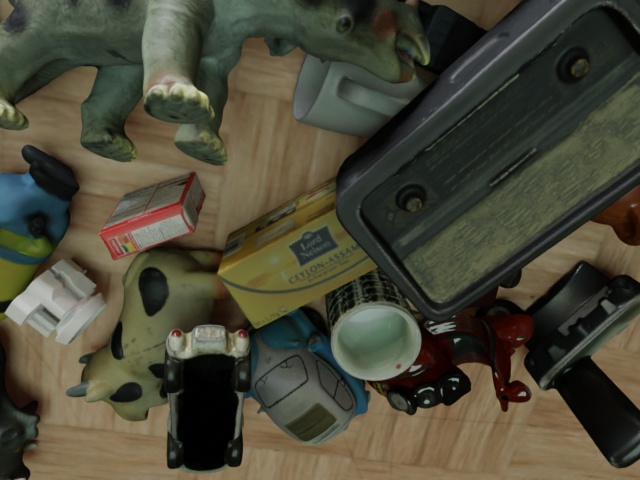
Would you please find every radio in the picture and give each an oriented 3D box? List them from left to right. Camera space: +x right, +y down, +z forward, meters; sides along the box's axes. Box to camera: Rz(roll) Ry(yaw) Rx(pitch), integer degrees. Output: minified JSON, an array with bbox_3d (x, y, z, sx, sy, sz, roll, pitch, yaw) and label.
[{"bbox_3d":[0.126,-0.060,0.376,0.229,0.073,0.131,-41,108,16],"label":"radio"}]

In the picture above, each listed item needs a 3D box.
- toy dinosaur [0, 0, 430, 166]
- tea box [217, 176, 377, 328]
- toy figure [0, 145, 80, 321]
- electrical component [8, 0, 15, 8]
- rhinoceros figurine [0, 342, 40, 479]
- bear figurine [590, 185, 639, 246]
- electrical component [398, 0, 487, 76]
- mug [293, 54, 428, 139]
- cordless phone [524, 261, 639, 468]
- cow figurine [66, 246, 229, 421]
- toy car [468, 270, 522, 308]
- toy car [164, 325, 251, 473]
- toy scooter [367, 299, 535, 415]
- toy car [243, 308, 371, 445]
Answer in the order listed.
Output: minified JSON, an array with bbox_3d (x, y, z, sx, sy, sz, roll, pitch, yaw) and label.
[{"bbox_3d":[-0.133,-0.160,0.387,0.405,0.131,0.192,8,78,22],"label":"toy dinosaur"},{"bbox_3d":[-0.001,-0.001,0.491,0.170,0.098,0.068,-26,111,8],"label":"tea box"},{"bbox_3d":[-0.283,0.005,0.482,0.180,0.082,0.089,-45,115,9],"label":"toy figure"},{"bbox_3d":[-0.291,-0.201,0.417,0.078,0.045,0.102,-35,110,11],"label":"electrical component"},{"bbox_3d":[-0.350,0.179,0.555,0.112,0.073,0.190,-6,111,-13],"label":"rhinoceros figurine"},{"bbox_3d":[0.237,-0.100,0.461,0.132,0.120,0.195,5,116,-2],"label":"bear figurine"},{"bbox_3d":[0.093,-0.166,0.444,0.119,0.075,0.047,18,109,-15],"label":"electrical component"},{"bbox_3d":[0.044,-0.121,0.446,0.107,0.110,0.080,12,104,-23],"label":"mug"},{"bbox_3d":[0.278,0.113,0.510,0.088,0.184,0.146,40,104,-13],"label":"cordless phone"},{"bbox_3d":[-0.167,0.097,0.525,0.127,0.086,0.194,12,113,-15],"label":"cow figurine"},{"bbox_3d":[0.147,-0.032,0.513,0.089,0.053,0.201,-8,108,-12],"label":"toy car"},{"bbox_3d":[-0.105,0.150,0.495,0.073,0.056,0.201,2,126,-11],"label":"toy car"},{"bbox_3d":[0.134,0.126,0.531,0.184,0.135,0.075,-20,113,5],"label":"toy scooter"},{"bbox_3d":[-0.018,0.153,0.548,0.109,0.103,0.161,-36,108,11],"label":"toy car"}]
